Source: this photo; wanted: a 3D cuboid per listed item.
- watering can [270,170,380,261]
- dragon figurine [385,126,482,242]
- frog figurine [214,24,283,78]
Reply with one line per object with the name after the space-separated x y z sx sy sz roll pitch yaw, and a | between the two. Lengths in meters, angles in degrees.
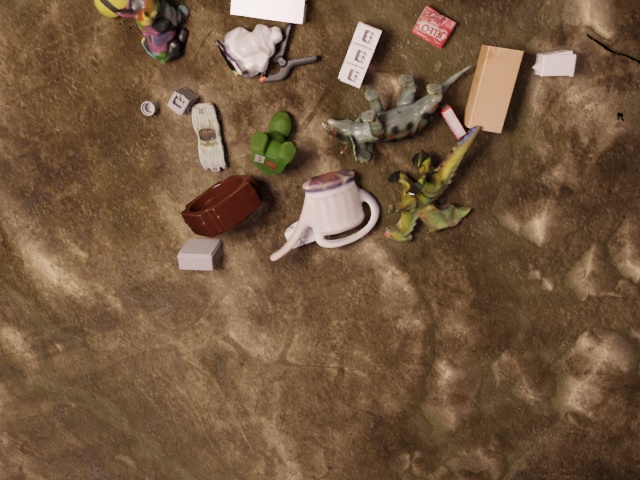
0.004 -0.074 1.470 0.349 0.221 0.105 -18 18 -12 | watering can
0.331 -0.125 1.447 0.405 0.125 0.240 -36 -50 24 | dragon figurine
-0.176 -0.507 1.353 0.160 0.139 0.120 -36 -20 -8 | frog figurine
